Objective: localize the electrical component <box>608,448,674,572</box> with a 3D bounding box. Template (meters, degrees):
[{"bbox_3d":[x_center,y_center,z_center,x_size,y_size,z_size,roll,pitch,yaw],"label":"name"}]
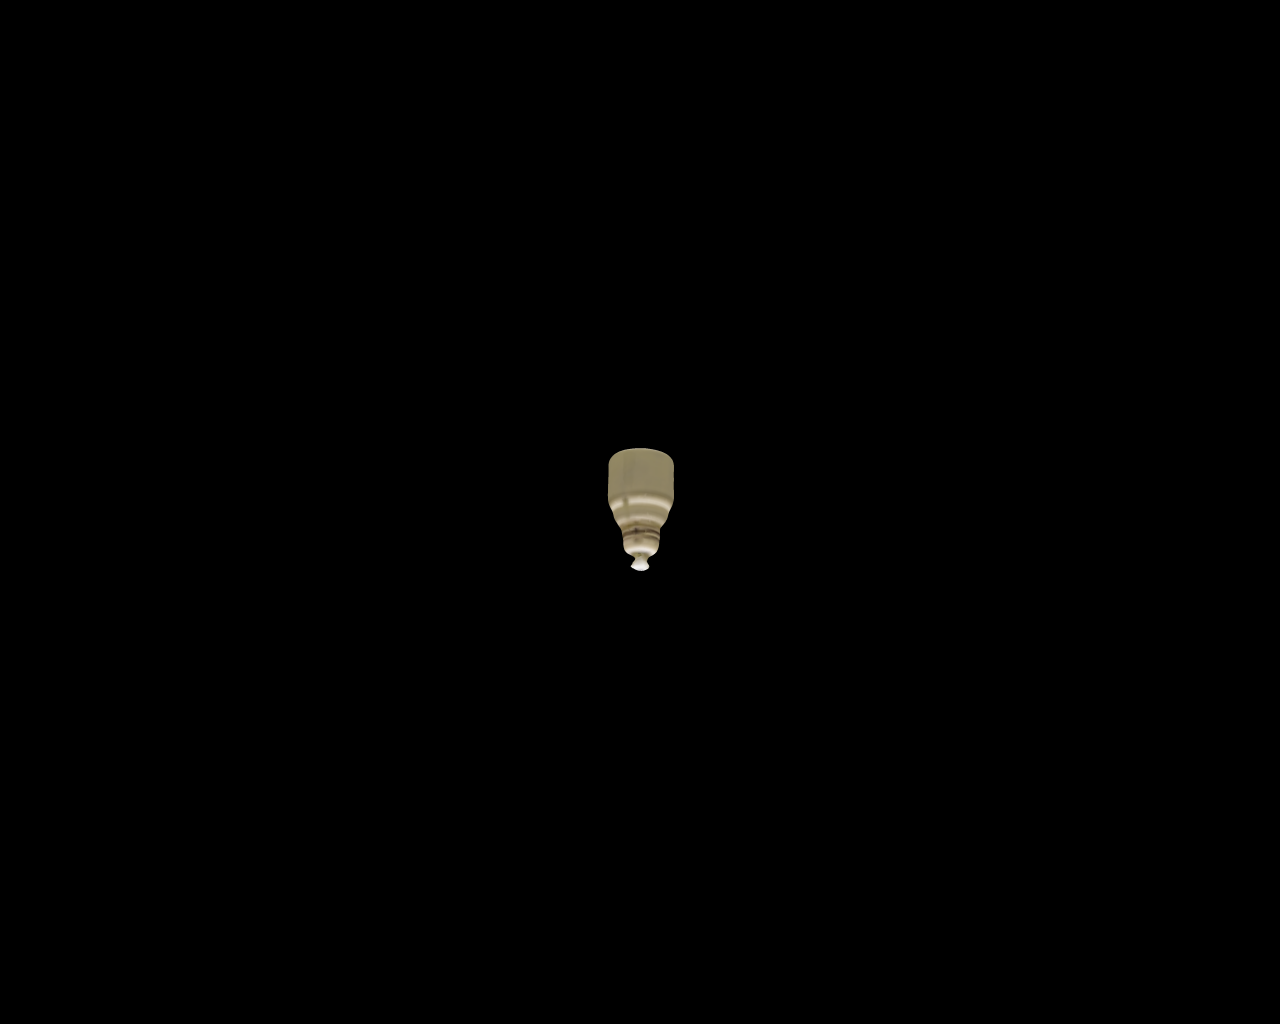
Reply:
[{"bbox_3d":[0.001,-0.003,0.650,0.040,0.078,0.040,0,-20,0],"label":"electrical component"}]
